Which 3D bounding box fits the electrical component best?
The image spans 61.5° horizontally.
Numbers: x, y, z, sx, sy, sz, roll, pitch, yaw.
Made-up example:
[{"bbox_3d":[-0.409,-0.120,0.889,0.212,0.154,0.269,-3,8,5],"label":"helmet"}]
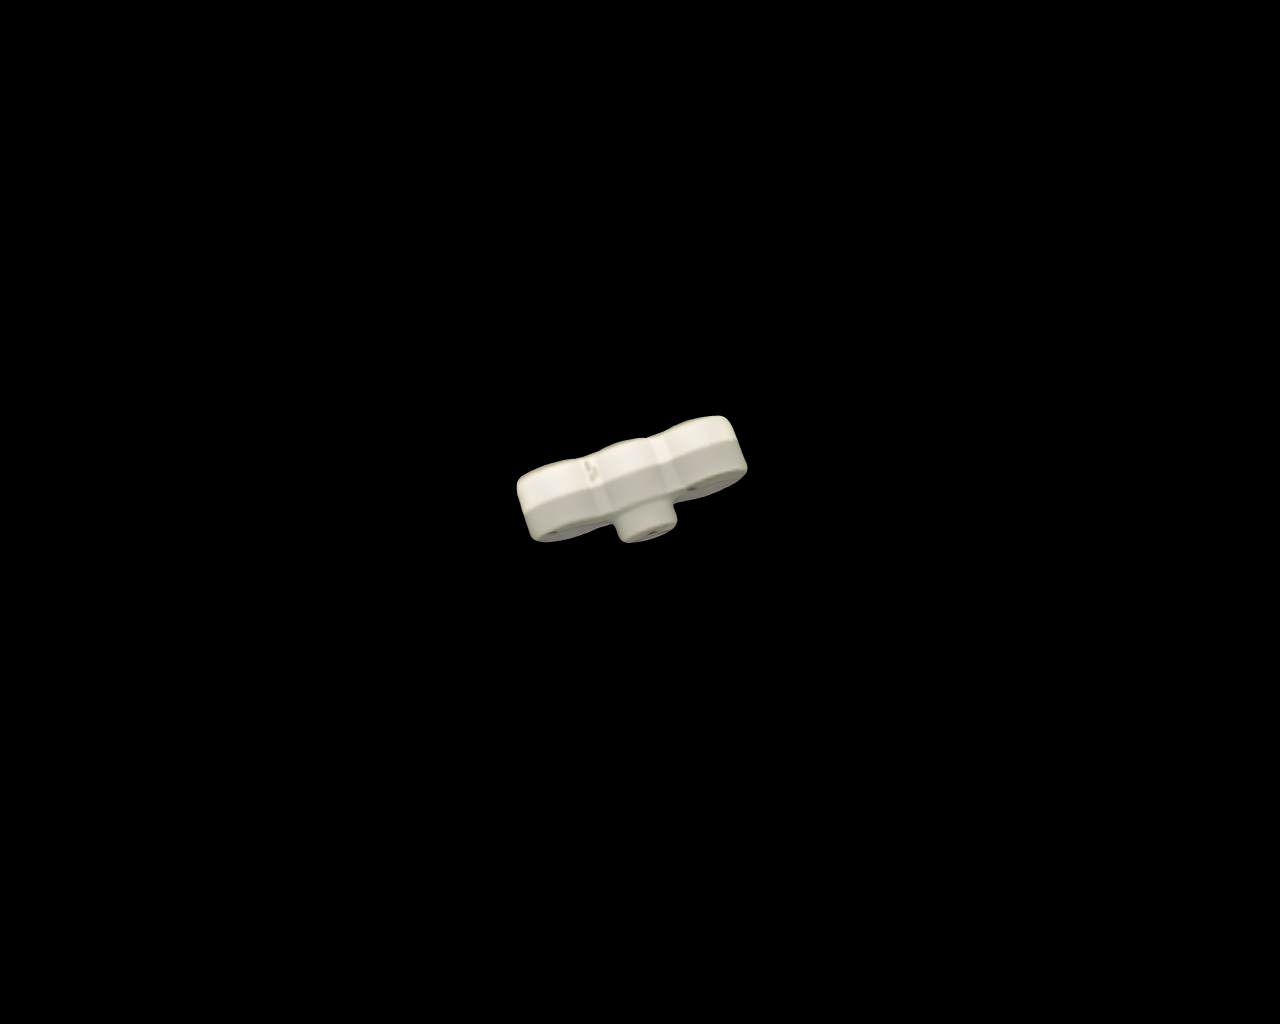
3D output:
[{"bbox_3d":[0.001,-0.003,0.650,0.138,0.074,0.052,-18,-11,-4],"label":"electrical component"}]
